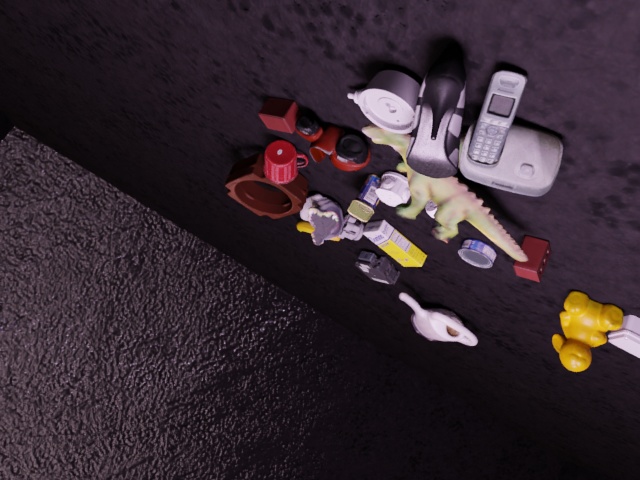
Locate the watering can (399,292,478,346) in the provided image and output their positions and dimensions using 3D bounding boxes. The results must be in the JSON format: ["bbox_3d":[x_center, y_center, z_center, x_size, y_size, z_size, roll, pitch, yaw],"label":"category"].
[{"bbox_3d":[0.394,0.279,1.829,0.346,0.105,0.222,32,-16,-8],"label":"watering can"}]

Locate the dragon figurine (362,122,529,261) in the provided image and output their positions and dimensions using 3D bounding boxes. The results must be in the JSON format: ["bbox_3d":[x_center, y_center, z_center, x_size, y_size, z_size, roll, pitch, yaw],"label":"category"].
[{"bbox_3d":[0.260,-0.108,0.962,0.411,0.124,0.238,28,-25,4],"label":"dragon figurine"}]

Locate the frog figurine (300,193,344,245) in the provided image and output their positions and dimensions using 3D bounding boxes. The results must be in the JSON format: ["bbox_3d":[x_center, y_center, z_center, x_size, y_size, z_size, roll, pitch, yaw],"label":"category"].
[{"bbox_3d":[0.005,-0.076,1.519,0.122,0.135,0.162,-29,24,7],"label":"frog figurine"}]
